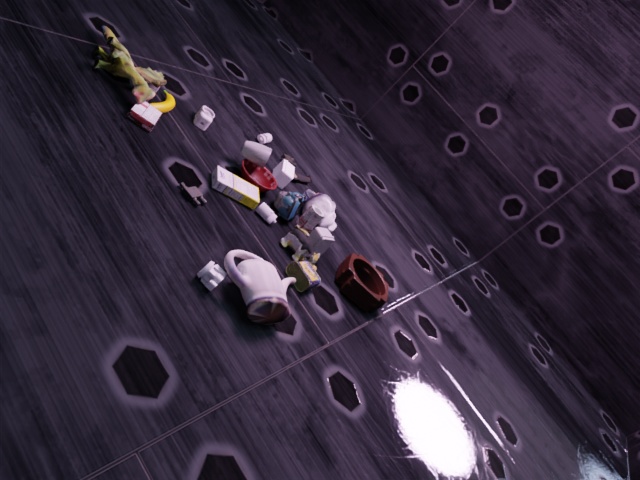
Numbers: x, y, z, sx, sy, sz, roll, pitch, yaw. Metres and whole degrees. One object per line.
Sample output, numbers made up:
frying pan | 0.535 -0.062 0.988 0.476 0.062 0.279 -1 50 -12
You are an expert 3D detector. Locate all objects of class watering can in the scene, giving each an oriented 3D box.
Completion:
watering can | -0.144 0.142 1.496 0.343 0.103 0.229 30 28 -50

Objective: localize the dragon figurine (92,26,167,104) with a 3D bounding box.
dragon figurine | -0.658 -0.612 1.813 0.240 0.121 0.420 27 30 -40

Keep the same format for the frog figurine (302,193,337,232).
frog figurine | 0.006 -0.105 2.080 0.139 0.120 0.160 -26 80 -30
